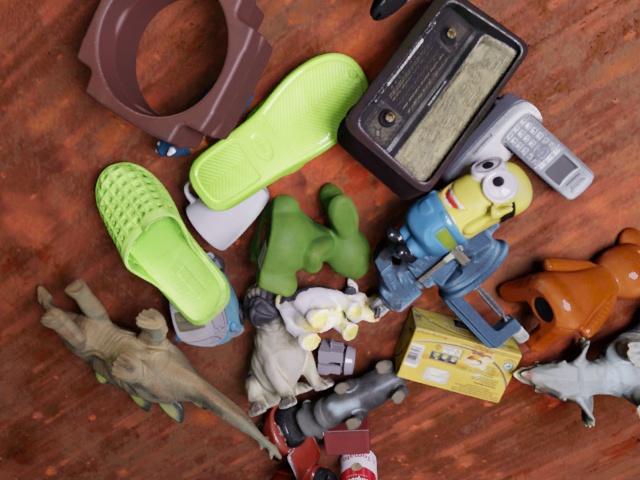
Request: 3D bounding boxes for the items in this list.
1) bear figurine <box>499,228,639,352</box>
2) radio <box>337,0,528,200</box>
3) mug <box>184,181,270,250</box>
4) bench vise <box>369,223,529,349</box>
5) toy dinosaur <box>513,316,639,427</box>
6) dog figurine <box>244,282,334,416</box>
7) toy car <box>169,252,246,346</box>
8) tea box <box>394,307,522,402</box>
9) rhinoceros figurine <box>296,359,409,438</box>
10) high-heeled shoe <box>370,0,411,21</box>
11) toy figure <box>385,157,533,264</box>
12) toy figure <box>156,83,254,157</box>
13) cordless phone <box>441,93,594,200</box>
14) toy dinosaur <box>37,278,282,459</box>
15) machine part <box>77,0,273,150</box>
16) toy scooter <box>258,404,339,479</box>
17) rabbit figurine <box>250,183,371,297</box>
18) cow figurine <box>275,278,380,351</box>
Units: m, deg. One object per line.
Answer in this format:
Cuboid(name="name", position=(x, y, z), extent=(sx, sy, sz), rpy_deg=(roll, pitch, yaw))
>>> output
Cuboid(name="bear figurine", position=(0.385, 0.068, 0.777), extent=(0.196, 0.132, 0.120), rpy_deg=(-21, 74, -18))
Cuboid(name="radio", position=(0.131, -0.175, 0.650), extent=(0.131, 0.073, 0.229), rpy_deg=(37, 80, -4))
Cuboid(name="mug", position=(-0.133, -0.058, 0.772), extent=(0.107, 0.081, 0.109), rpy_deg=(-37, 101, 5))
Cuboid(name="bench vise", position=(0.194, 0.072, 0.762), extent=(0.223, 0.129, 0.240), rpy_deg=(-44, 96, -2))
Cuboid(name="toy dinosaur", position=(0.490, 0.148, 0.778), extent=(0.405, 0.192, 0.131), rpy_deg=(-31, 84, -1))
Cuboid(name="dog figurine", position=(-0.083, 0.167, 0.861), extent=(0.172, 0.121, 0.190), rpy_deg=(-30, 78, 38))
Cuboid(name="toy car", position=(-0.182, 0.104, 0.823), extent=(0.109, 0.103, 0.161), rpy_deg=(-10, 113, 7))
Cuboid(name="tea box", position=(0.212, 0.179, 0.843), extent=(0.170, 0.068, 0.098), rpy_deg=(16, 113, -4))
Cuboid(name="rhinoceros figurine", position=(0.050, 0.255, 0.867), extent=(0.190, 0.112, 0.073), rpy_deg=(-28, 84, -2))
Cuboid(name="high-heeled shoe", position=(0.176, -0.316, 0.621), extent=(0.145, 0.086, 0.248), rpy_deg=(37, 95, -22))
Cuboid(name="toy figure", position=(0.174, -0.035, 0.675), extent=(0.180, 0.089, 0.082), rpy_deg=(-35, 75, 21))
Cuboid(name="toy figure", position=(-0.159, -0.161, 0.735), extent=(0.154, 0.064, 0.057), rpy_deg=(-37, 114, 16))
Cuboid(name="cordless phone", position=(0.262, -0.095, 0.724), extent=(0.184, 0.089, 0.146), rpy_deg=(36, 110, -15))
Cuboid(name="toy dinosaur", position=(-0.262, 0.190, 0.816), extent=(0.472, 0.105, 0.198), rpy_deg=(26, 148, 19))
Cuboid(name="machine part", position=(-0.176, -0.230, 0.664), extent=(0.202, 0.087, 0.201), rpy_deg=(31, 99, 12))
Cuboid(name="toy scooter", position=(-0.054, 0.370, 0.930), extent=(0.135, 0.075, 0.184), rpy_deg=(-31, 87, 43))
Cuboid(name="rabbit figurine", position=(-0.002, -0.002, 0.780), extent=(0.170, 0.121, 0.159), rpy_deg=(11, 107, -20))
Cuboid(name="cow figurine", position=(0.018, 0.101, 0.808), extent=(0.167, 0.098, 0.068), rpy_deg=(-6, 120, -41))
